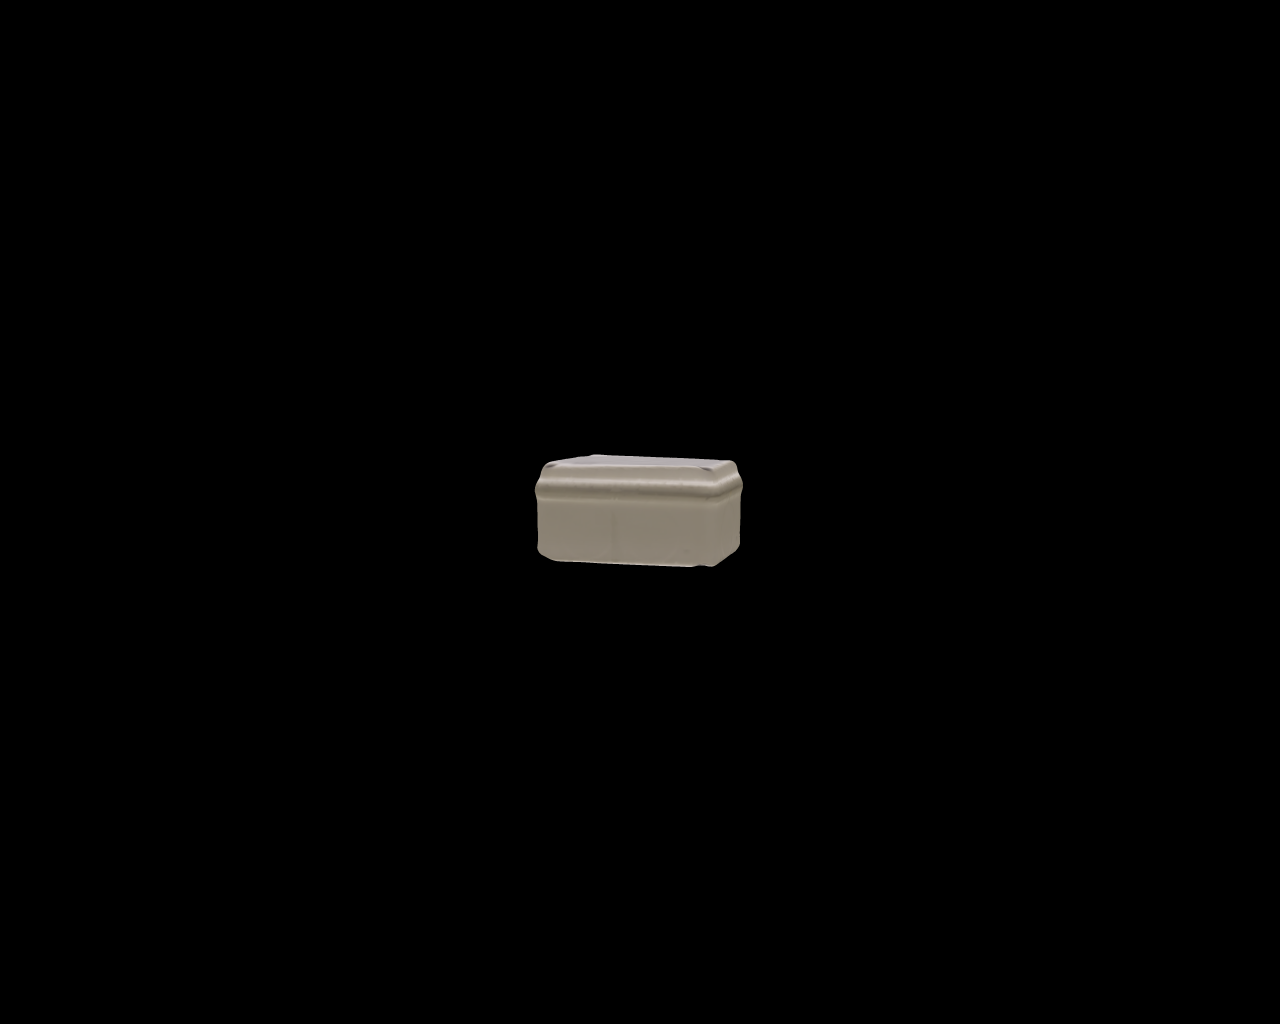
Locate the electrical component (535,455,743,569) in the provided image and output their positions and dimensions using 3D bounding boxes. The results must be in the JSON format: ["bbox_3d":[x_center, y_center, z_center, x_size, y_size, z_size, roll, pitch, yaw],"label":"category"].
[{"bbox_3d":[0.001,-0.003,0.650,0.113,0.057,0.078,2,8,18],"label":"electrical component"}]
